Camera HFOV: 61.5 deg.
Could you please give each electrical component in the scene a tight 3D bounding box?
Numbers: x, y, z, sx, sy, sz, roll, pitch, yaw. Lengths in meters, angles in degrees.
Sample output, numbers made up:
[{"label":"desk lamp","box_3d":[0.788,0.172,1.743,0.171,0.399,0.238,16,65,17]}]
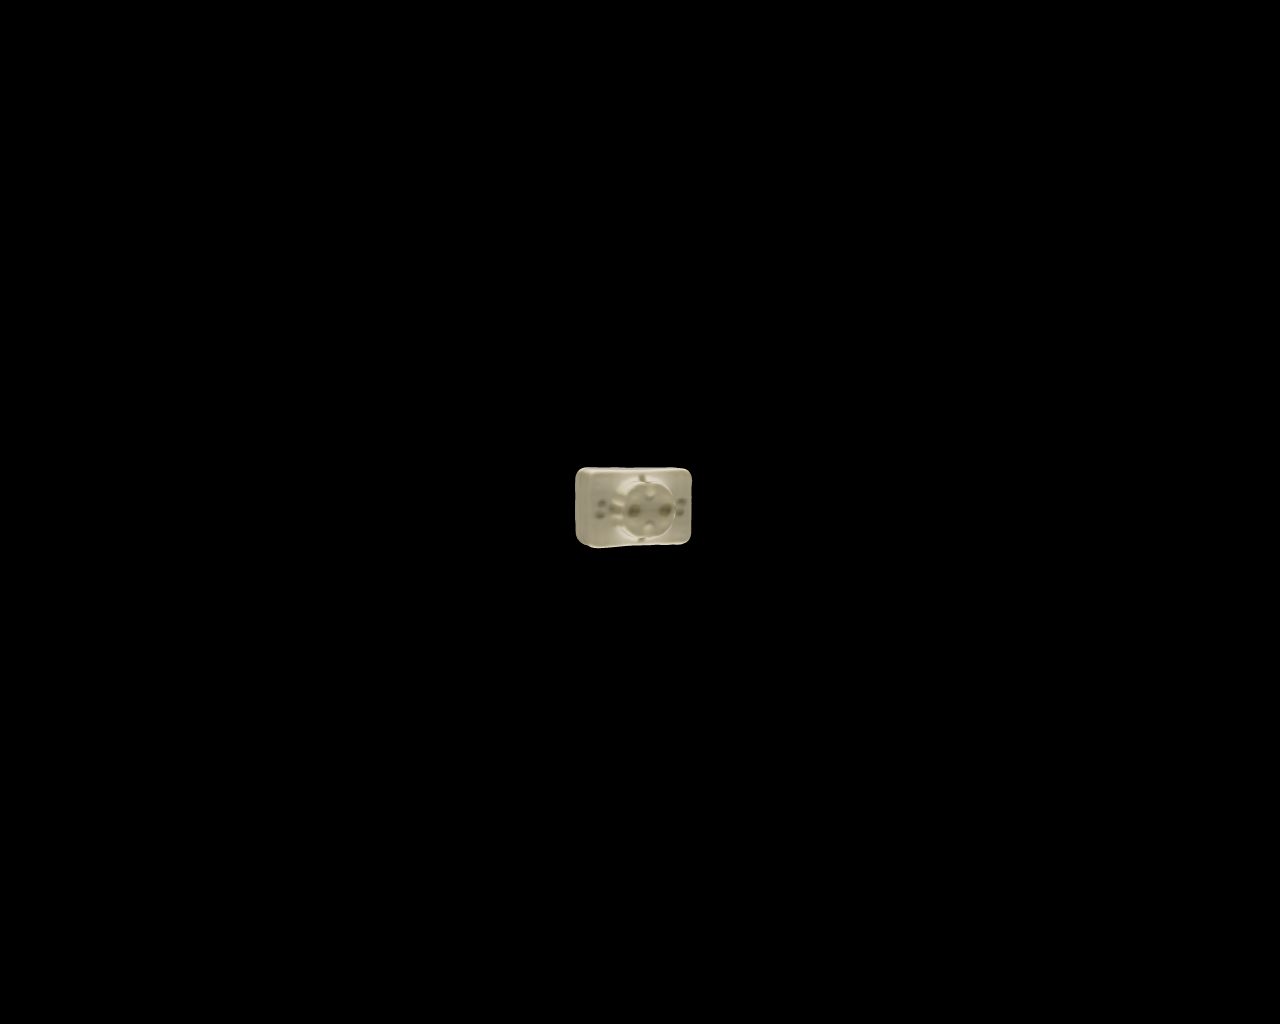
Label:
[{"label":"electrical component","box_3d":[0.001,-0.003,0.650,0.066,0.047,0.077,-1,4,-15]}]
